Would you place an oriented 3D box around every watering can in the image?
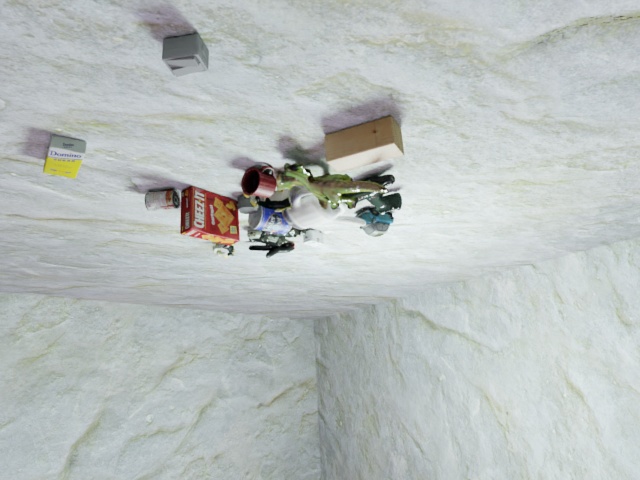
[{"bbox_3d":[0.006,-0.097,1.925,0.222,0.106,0.343,-19,-33,31],"label":"watering can"}]

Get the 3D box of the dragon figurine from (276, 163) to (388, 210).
[{"bbox_3d":[-0.002,-0.182,1.607,0.241,0.123,0.409,15,-9,-34],"label":"dragon figurine"}]
